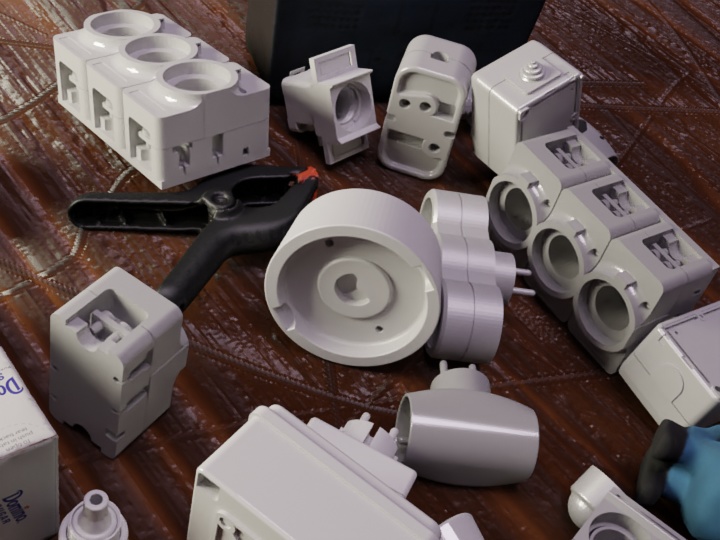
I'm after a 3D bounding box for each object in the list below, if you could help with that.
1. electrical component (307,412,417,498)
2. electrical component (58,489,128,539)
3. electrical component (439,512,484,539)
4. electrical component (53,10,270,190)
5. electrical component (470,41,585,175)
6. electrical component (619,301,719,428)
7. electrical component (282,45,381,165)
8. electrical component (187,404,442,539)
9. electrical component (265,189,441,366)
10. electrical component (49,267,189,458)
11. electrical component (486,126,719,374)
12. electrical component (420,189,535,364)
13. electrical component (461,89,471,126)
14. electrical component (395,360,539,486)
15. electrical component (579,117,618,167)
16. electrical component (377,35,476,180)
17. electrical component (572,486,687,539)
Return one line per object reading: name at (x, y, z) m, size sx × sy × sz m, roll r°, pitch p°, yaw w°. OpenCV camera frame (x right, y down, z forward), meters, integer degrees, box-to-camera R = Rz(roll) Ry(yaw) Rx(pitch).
electrical component at (-0.003, 0.110, 0.601) m, size 0.066 × 0.047 × 0.076 m, roll 27°, pitch 44°, yaw 8°
electrical component at (-0.132, 0.130, 0.532) m, size 0.035 × 0.061 × 0.035 m, roll 9°, pitch 45°, yaw -9°
electrical component at (0.058, 0.164, 0.568) m, size 0.045 × 0.045 × 0.055 m, roll -21°, pitch 56°, yaw -32°
electrical component at (-0.142, -0.128, 0.760) m, size 0.089 × 0.061 × 0.150 m, roll -22°, pitch 43°, yaw -33°
electrical component at (0.118, -0.119, 0.781) m, size 0.062 × 0.096 × 0.061 m, roll -31°, pitch 55°, yaw -18°
electrical component at (0.228, 0.065, 0.707) m, size 0.096 × 0.061 × 0.061 m, roll -15°, pitch 59°, yaw -35°
electrical component at (-0.024, -0.126, 0.810) m, size 0.064 × 0.081 × 0.042 m, roll 16°, pitch 33°, yaw 43°
electrical component at (-0.027, 0.138, 0.523) m, size 0.109 × 0.108 × 0.056 m, roll 34°, pitch 49°, yaw 17°
electrical component at (0.000, 0.000, 0.671) m, size 0.108 × 0.108 × 0.060 m, roll 17°, pitch 38°, yaw 0°
electrical component at (-0.132, 0.049, 0.591) m, size 0.050 × 0.089 × 0.056 m, roll 32°, pitch 46°, yaw 15°
electrical component at (0.157, -0.014, 0.741) m, size 0.062 × 0.089 × 0.150 m, roll -18°, pitch 54°, yaw -31°
electrical component at (0.082, 0.005, 0.727) m, size 0.074 × 0.052 × 0.138 m, roll 8°, pitch 45°, yaw -10°
electrical component at (0.102, -0.139, 0.881) m, size 0.081 × 0.043 × 0.043 m, roll -4°, pitch 48°, yaw -20°
electrical component at (0.062, 0.086, 0.647) m, size 0.077 × 0.043 × 0.079 m, roll 8°, pitch 44°, yaw -9°
electrical component at (0.148, -0.087, 0.844) m, size 0.079 × 0.043 × 0.077 m, roll -32°, pitch 61°, yaw -28°
electrical component at (0.051, -0.125, 0.814) m, size 0.054 × 0.095 × 0.059 m, roll 17°, pitch 44°, yaw 3°
electrical component at (0.161, 0.183, 0.566) m, size 0.121 × 0.063 × 0.079 m, roll 36°, pitch 47°, yaw 19°
